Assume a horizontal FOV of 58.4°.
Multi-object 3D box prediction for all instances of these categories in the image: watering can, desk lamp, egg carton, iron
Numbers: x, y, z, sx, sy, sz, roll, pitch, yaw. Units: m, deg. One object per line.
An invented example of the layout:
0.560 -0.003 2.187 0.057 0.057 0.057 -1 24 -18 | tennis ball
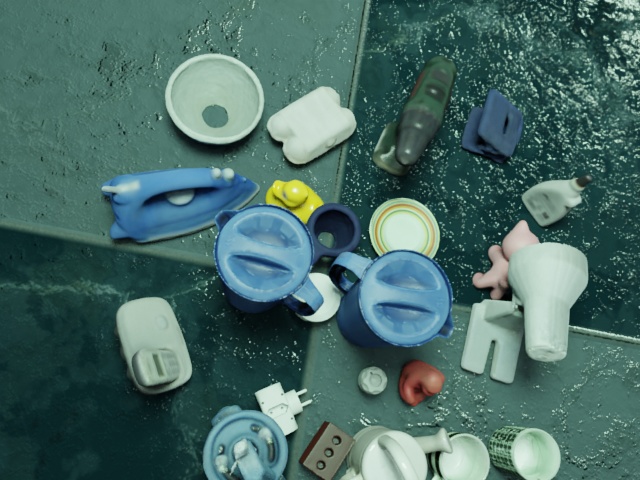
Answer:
0.113 0.330 0.852 0.173 0.194 0.101 -43 86 -17 | watering can
0.337 0.124 0.935 0.118 0.213 0.203 18 74 -5 | desk lamp
-0.013 -0.205 1.029 0.150 0.069 0.107 -36 85 -16 | egg carton
-0.219 -0.082 0.923 0.258 0.141 0.118 -13 79 -13 | iron

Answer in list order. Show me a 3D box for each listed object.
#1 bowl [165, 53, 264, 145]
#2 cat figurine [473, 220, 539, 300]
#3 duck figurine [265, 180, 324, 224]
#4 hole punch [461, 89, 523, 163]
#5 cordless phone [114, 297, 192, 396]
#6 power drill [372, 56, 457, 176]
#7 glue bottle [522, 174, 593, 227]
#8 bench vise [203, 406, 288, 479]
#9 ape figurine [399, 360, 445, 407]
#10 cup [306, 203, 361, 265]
-0.183 -0.234 1.002 0.167 0.074 0.167 3 76 -10 | bowl
0.339 0.035 1.007 0.067 0.117 0.128 31 73 -1 | cat figurine
-0.040 -0.072 0.982 0.104 0.086 0.077 21 73 -4 | duck figurine
0.336 -0.216 1.084 0.101 0.091 0.109 21 73 -4 | hole punch
-0.250 0.151 0.836 0.094 0.185 0.147 -22 81 -14 | cordless phone
0.159 -0.192 0.984 0.075 0.208 0.230 25 73 -3 | power drill
0.431 -0.081 1.024 0.037 0.173 0.078 -29 83 -15 | glue bottle
-0.077 0.327 0.805 0.207 0.219 0.122 42 73 2 | bench vise
0.172 0.234 0.941 0.078 0.092 0.076 -7 77 -12 | ape figurine
0.009 0.003 0.967 0.091 0.095 0.118 36 73 0 | cup
